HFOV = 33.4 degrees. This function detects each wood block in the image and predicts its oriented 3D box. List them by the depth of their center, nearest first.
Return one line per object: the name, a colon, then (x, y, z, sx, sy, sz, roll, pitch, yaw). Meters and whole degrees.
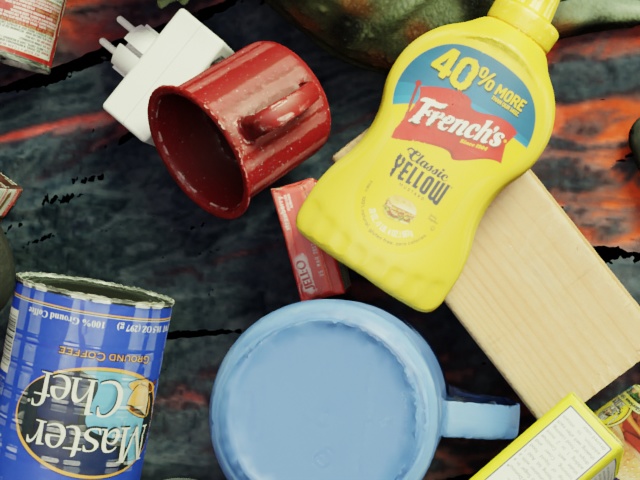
wood block: (0.109, 0.004, 0.670, 0.091, 0.090, 0.206, -38, 87, 5)

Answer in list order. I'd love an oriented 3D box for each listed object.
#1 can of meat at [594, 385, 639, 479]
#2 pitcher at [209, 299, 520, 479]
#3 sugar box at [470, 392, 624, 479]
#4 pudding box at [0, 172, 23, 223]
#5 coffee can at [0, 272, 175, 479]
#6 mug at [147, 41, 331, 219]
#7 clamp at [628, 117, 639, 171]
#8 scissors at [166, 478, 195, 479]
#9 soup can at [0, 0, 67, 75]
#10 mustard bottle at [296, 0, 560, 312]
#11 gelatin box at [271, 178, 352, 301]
can of meat: (0.192, 0.146, 0.658, 0.084, 0.102, 0.057, -35, 116, 2)
pitcher: (0.021, 0.094, 0.601, 0.149, 0.243, 0.145, -39, 82, -1)
sugar box: (0.086, 0.163, 0.585, 0.176, 0.093, 0.048, -37, 65, -4)
pudding box: (-0.264, -0.053, 0.704, 0.113, 0.090, 0.039, 37, 95, 3)
coffee can: (-0.157, 0.099, 0.688, 0.103, 0.103, 0.140, 11, 91, 5)
mug: (-0.042, -0.074, 0.660, 0.081, 0.117, 0.093, -37, 101, -30)
clamp: (0.255, 0.026, 0.683, 0.164, 0.036, 0.210, 18, 92, 5)
scissors: (-0.033, 0.226, 0.721, 0.202, 0.016, 0.096, 22, 94, 5)
soup can: (-0.199, -0.169, 0.708, 0.068, 0.068, 0.102, 16, 91, 5)
mustard bottle: (0.075, -0.061, 0.598, 0.096, 0.058, 0.191, 34, 94, 6)
gelatin box: (-0.004, 0.001, 0.680, 0.030, 0.089, 0.073, -15, 89, 5)
